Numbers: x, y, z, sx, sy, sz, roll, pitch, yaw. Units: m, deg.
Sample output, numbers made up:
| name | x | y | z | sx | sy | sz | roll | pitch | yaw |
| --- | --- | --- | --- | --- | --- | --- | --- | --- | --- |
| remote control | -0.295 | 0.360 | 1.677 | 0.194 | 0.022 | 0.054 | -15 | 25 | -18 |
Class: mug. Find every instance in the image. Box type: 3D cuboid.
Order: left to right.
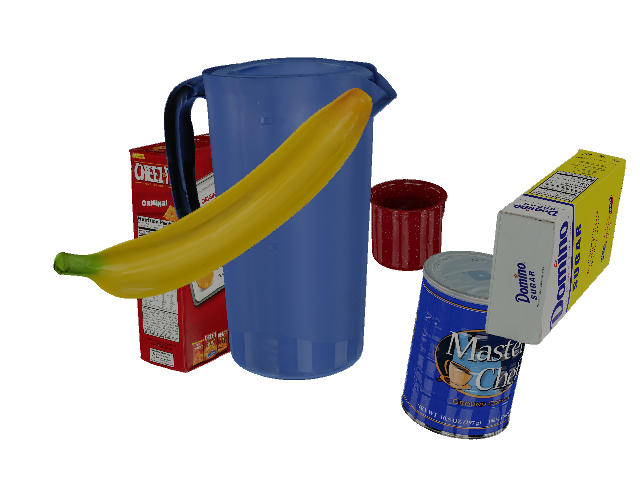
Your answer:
| name | x | y | z | sx | sy | sz | roll | pitch | yaw |
| --- | --- | --- | --- | --- | --- | --- | --- | --- | --- |
| mug | 0.108 | -0.021 | 1.255 | 0.093 | 0.081 | 0.117 | 18 | 32 | 34 |

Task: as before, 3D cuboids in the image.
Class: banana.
| name | x | y | z | sx | sy | sz | roll | pitch | yaw |
| --- | --- | --- | --- | --- | --- | --- | --- | --- | --- |
| banana | -0.051 | -0.017 | 0.610 | 0.197 | 0.037 | 0.069 | -31 | -19 | -3 |

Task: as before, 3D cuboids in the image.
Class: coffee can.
| name | x | y | z | sx | sy | sz | roll | pitch | yaw |
| --- | --- | --- | --- | --- | --- | --- | --- | --- | --- |
| coffee can | 0.134 | 0.093 | 0.969 | 0.103 | 0.140 | 0.103 | 6 | 22 | -3 |

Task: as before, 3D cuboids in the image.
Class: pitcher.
| name | x | y | z | sx | sy | sz | roll | pitch | yaw |
| --- | --- | --- | --- | --- | --- | --- | --- | --- | --- |
| pitcher | -0.031 | -0.021 | 0.839 | 0.144 | 0.243 | 0.149 | -8 | 16 | -25 |

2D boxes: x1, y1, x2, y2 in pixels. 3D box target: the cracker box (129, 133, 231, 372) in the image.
| name | x | y | z | sx | sy | sz | roll | pitch | yaw |
| --- | --- | --- | --- | --- | --- | --- | --- | --- | --- |
| cracker box | -0.109 | 0.004 | 1.064 | 0.072 | 0.214 | 0.163 | 9 | 17 | 33 |

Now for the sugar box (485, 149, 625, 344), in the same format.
| name | x | y | z | sx | sy | sz | roll | pitch | yaw |
| --- | --- | --- | --- | --- | --- | --- | --- | --- | --- |
| sugar box | 0.175 | 0.000 | 0.778 | 0.048 | 0.093 | 0.176 | 13 | 25 | 24 |
